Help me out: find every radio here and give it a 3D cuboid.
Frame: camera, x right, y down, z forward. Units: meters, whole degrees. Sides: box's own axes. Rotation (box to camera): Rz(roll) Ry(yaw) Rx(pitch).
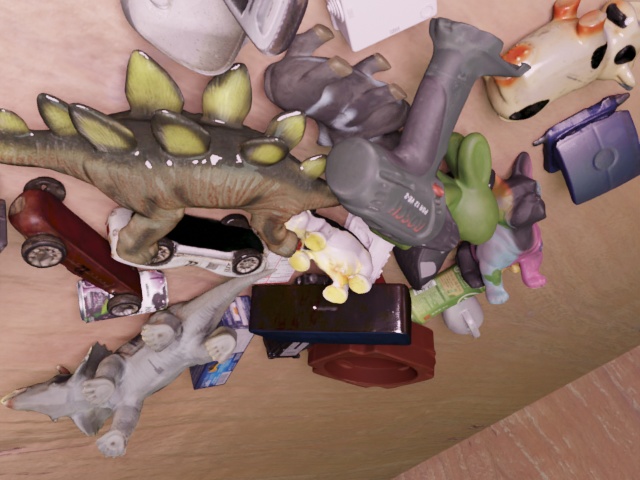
[{"bbox_3d":[0.022,0.112,0.797,0.230,0.073,0.131,-1,162,16],"label":"radio"}]

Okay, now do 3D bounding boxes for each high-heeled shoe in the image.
[{"bbox_3d":[0.190,-0.013,0.820,0.145,0.086,0.248,-28,151,-8],"label":"high-heeled shoe"}]

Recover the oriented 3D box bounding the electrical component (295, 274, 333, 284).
[{"bbox_3d":[-0.007,0.068,0.839,0.063,0.021,0.094,8,166,-18],"label":"electrical component"}]

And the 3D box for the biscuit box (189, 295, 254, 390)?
[{"bbox_3d":[-0.163,0.171,0.877,0.059,0.063,0.202,-1,142,-31],"label":"biscuit box"}]

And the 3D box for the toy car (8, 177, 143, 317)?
[{"bbox_3d":[-0.254,0.016,0.578,0.053,0.089,0.202,-24,149,1],"label":"toy car"}]

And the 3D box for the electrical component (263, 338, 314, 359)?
[{"bbox_3d":[-0.040,0.164,0.956,0.075,0.048,0.119,11,136,-42],"label":"electrical component"}]

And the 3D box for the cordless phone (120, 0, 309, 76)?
[{"bbox_3d":[-0.064,-0.158,0.356,0.089,0.184,0.146,-3,142,-36],"label":"cordless phone"}]

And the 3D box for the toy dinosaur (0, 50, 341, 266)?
[{"bbox_3d":[-0.143,-0.071,0.494,0.471,0.105,0.198,-1,145,-16],"label":"toy dinosaur"}]

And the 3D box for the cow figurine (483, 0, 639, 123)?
[{"bbox_3d":[0.280,-0.198,0.598,0.195,0.086,0.127,-30,141,6],"label":"cow figurine"}]

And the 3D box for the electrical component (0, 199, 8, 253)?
[{"bbox_3d":[-0.327,-0.001,0.467,0.115,0.134,0.058,-41,143,23],"label":"electrical component"}]

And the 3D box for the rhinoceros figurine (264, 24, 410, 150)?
[{"bbox_3d":[0.030,-0.133,0.549,0.190,0.073,0.112,18,128,-45],"label":"rhinoceros figurine"}]

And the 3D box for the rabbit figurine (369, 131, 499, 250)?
[{"bbox_3d":[0.151,-0.060,0.678,0.170,0.121,0.159,18,99,-16],"label":"rabbit figurine"}]

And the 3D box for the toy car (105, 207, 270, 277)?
[{"bbox_3d":[-0.148,0.002,0.634,0.201,0.074,0.056,10,132,-40],"label":"toy car"}]

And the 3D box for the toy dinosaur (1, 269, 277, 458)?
[{"bbox_3d":[-0.230,0.157,0.762,0.405,0.192,0.131,-34,109,-7],"label":"toy dinosaur"}]

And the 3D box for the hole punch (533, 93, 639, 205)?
[{"bbox_3d":[0.390,-0.125,0.769,0.142,0.092,0.115,-26,144,10],"label":"hole punch"}]

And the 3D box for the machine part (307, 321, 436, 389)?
[{"bbox_3d":[0.095,0.203,0.990,0.201,0.087,0.201,21,148,-26],"label":"machine part"}]

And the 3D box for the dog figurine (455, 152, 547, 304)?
[{"bbox_3d":[0.279,-0.027,0.836,0.108,0.192,0.219,-14,112,-8],"label":"dog figurine"}]

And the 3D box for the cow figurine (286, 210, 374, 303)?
[{"bbox_3d":[-0.001,-0.004,0.694,0.167,0.098,0.068,44,125,-14],"label":"cow figurine"}]

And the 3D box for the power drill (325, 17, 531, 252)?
[{"bbox_3d":[0.114,-0.091,0.524,0.232,0.086,0.207,11,115,-48],"label":"power drill"}]

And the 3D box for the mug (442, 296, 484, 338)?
[{"bbox_3d":[0.278,0.137,1.063,0.081,0.110,0.107,-25,135,10],"label":"mug"}]
